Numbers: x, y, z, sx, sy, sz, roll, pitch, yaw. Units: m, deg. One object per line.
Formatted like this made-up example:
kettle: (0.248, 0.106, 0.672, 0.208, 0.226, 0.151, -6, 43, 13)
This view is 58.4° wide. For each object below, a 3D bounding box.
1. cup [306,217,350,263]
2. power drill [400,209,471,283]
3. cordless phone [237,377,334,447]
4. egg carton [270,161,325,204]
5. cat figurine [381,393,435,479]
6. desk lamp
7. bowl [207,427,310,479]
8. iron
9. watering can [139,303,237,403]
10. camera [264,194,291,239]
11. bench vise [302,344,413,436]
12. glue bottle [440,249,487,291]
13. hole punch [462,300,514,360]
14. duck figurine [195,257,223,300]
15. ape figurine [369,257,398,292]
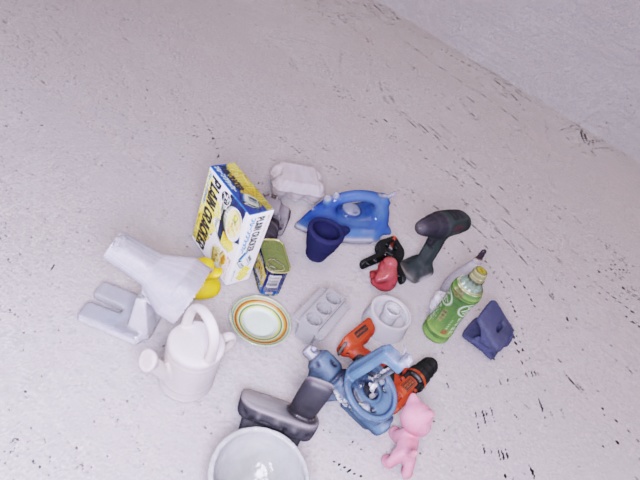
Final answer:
cup: (0.013, 0.005, 1.383, 0.118, 0.095, 0.091, -10, 51, -35)
power drill: (0.277, 0.008, 1.427, 0.230, 0.208, 0.075, -21, 58, -41)
cordless phone: (-0.059, 0.273, 0.985, 0.147, 0.185, 0.094, 19, 40, -7)
egg carton: (-0.061, -0.153, 1.536, 0.151, 0.069, 0.107, 7, 43, -21)
cat figurine: (0.173, 0.357, 1.065, 0.067, 0.117, 0.128, 24, 40, -1)
desk lamp: (-0.315, 0.091, 1.029, 0.203, 0.213, 0.118, 22, 40, -3)
bowl: (-0.104, 0.393, 0.918, 0.168, 0.074, 0.167, 14, 41, -13)
iron: (0.073, -0.077, 1.466, 0.259, 0.141, 0.118, 1, 46, -26)
watering can: (-0.220, 0.191, 0.984, 0.100, 0.194, 0.173, 35, 41, 12)
camera: (-0.144, -0.044, 1.351, 0.143, 0.101, 0.137, 16, 41, -10)
bench vise: (0.066, 0.252, 1.044, 0.207, 0.219, 0.121, 21, 40, -5)
glue bottle: (0.365, 0.085, 1.416, 0.078, 0.173, 0.037, 14, 41, -12)
hole punch: (0.413, 0.212, 1.366, 0.101, 0.091, 0.109, 38, 42, 16)
duck figurine: (-0.251, 0.070, 1.184, 0.105, 0.086, 0.077, 12, 41, -15)
ape figurine: (0.159, 0.076, 1.383, 0.076, 0.092, 0.078, 40, 42, 18)
